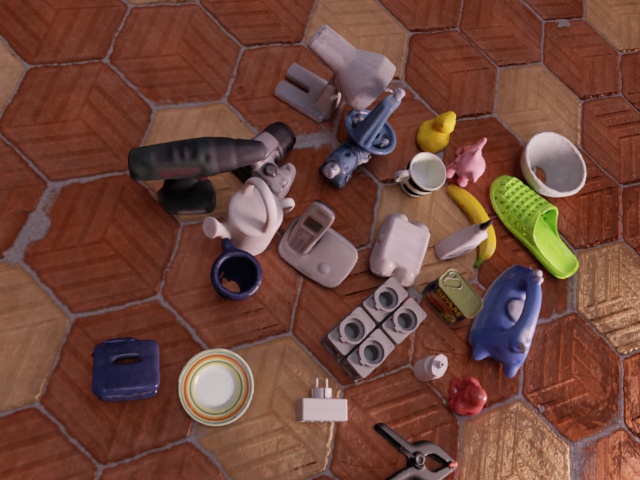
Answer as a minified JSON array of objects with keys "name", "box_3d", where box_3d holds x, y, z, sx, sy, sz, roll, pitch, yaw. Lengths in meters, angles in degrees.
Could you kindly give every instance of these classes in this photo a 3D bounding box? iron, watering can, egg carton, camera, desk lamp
[{"name":"iron","box_3d":[0.403,0.139,1.166,0.119,0.141,0.258,28,65,-6]},{"name":"watering can","box_3d":[-0.124,-0.042,1.038,0.101,0.194,0.173,44,64,2]},{"name":"egg carton","box_3d":[0.163,0.018,1.175,0.107,0.069,0.150,24,65,-8]},{"name":"camera","box_3d":[-0.096,-0.169,1.145,0.143,0.100,0.137,41,64,1]},{"name":"desk lamp","box_3d":[0.029,-0.335,1.184,0.203,0.213,0.118,29,65,-5]}]

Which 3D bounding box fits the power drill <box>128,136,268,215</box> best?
[{"name":"power drill","box_3d":[-0.222,-0.119,1.028,0.230,0.208,0.075,-5,72,-19]}]

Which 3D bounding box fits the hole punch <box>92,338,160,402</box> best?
[{"name":"hole punch","box_3d":[-0.319,0.209,0.940,0.109,0.091,0.101,-2,71,-18]}]

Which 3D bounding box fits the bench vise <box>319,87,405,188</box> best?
[{"name":"bench vise","box_3d":[0.096,-0.201,1.152,0.121,0.219,0.207,27,65,-6]}]

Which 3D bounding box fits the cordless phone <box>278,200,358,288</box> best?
[{"name":"cordless phone","box_3d":[0.010,0.004,1.068,0.147,0.185,0.094,32,64,-4]}]

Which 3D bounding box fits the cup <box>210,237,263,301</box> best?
[{"name":"cup","box_3d":[-0.161,0.061,1.043,0.092,0.095,0.117,-16,76,-22]}]

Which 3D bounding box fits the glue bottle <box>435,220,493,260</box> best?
[{"name":"glue bottle","box_3d":[0.304,-0.006,1.171,0.078,0.173,0.037,-9,73,-20]}]

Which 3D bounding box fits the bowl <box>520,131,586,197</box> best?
[{"name":"bowl","box_3d":[0.538,-0.168,1.359,0.168,0.074,0.167,6,69,-15]}]

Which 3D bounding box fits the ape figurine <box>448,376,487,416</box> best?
[{"name":"ape figurine","box_3d":[0.288,0.301,1.097,0.078,0.092,0.076,-33,82,-25]}]

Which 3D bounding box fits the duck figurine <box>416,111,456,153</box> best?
[{"name":"duck figurine","box_3d":[0.271,-0.252,1.300,0.077,0.086,0.105,41,64,1]}]

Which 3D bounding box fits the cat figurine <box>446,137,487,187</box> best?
[{"name":"cat figurine","box_3d":[0.336,-0.176,1.275,0.067,0.117,0.128,34,64,-2]}]
